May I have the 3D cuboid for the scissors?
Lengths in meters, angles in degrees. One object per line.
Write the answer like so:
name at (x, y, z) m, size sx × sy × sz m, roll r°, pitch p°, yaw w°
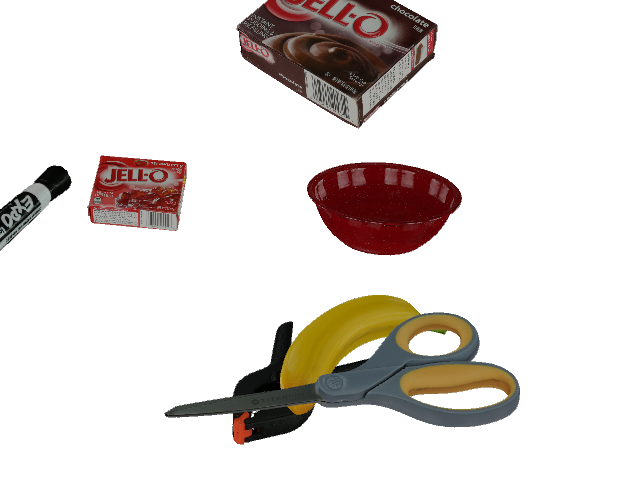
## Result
scissors at (0.015, 0.075, 0.629) m, size 0.201 × 0.016 × 0.096 m, roll 3°, pitch 37°, yaw 0°

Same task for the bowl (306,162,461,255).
bowl at (0.065, -0.028, 1.123) m, size 0.162 × 0.055 × 0.162 m, roll 2°, pitch 26°, yaw -1°

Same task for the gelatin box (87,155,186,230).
gelatin box at (-0.183, -0.049, 1.070) m, size 0.089 × 0.073 × 0.030 m, roll 5°, pitch -43°, yaw -3°

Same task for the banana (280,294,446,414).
banana at (0.021, 0.079, 0.833) m, size 0.070 × 0.037 × 0.197 m, roll 16°, pitch 26°, yaw 36°

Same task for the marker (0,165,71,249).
marker at (-0.188, -0.014, 0.654) m, size 0.020 × 0.020 × 0.121 m, roll 0°, pitch 30°, yaw 21°

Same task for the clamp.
clamp at (-0.037, 0.139, 1.060) m, size 0.120 × 0.039 × 0.171 m, roll 23°, pitch 35°, yaw 37°

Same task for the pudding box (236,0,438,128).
pudding box at (0.012, -0.141, 0.755) m, size 0.114 × 0.090 × 0.039 m, roll 36°, pitch -24°, yaw 21°
